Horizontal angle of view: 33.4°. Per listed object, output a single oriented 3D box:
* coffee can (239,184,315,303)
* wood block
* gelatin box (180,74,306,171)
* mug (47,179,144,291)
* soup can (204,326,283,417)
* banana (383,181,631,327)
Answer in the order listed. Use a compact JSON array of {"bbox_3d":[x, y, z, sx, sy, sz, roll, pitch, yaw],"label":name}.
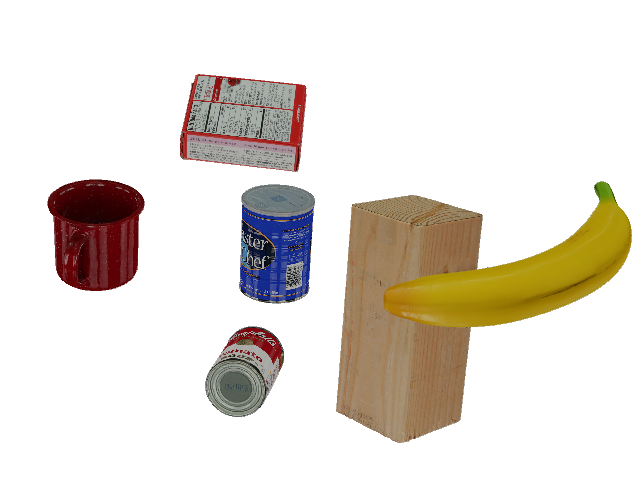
[{"bbox_3d":[-0.062,0.004,1.511,0.103,0.140,0.103,3,24,-2],"label":"coffee can"},{"bbox_3d":[0.082,0.071,1.003,0.090,0.206,0.090,-10,21,-42],"label":"wood block"},{"bbox_3d":[-0.057,-0.089,0.804,0.089,0.030,0.073,5,45,-1],"label":"gelatin box"},{"bbox_3d":[-0.224,0.003,1.048,0.093,0.081,0.117,9,31,4],"label":"mug"},{"bbox_3d":[-0.082,0.143,1.168,0.068,0.068,0.102,0,15,9],"label":"soup can"},{"bbox_3d":[0.137,0.020,0.695,0.197,0.037,0.070,-23,36,-24],"label":"banana"}]
